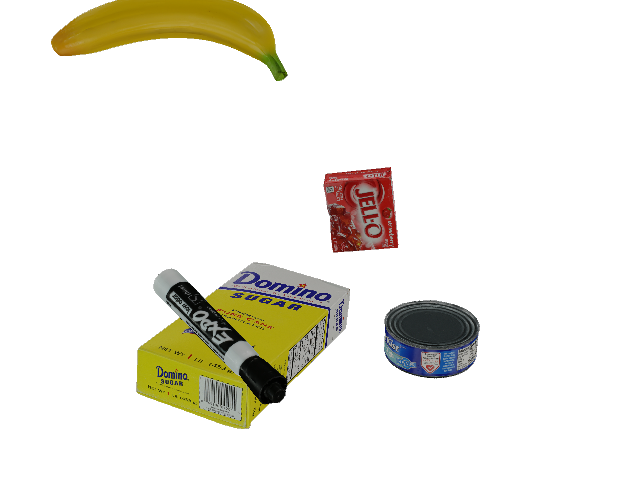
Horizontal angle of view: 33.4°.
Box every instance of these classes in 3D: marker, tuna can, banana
[{"bbox_3d":[-0.058,0.054,0.610,0.020,0.020,0.121,0,29,-43],"label":"marker"},{"bbox_3d":[0.100,0.089,0.968,0.086,0.034,0.086,1,26,0],"label":"tuna can"},{"bbox_3d":[-0.123,-0.178,0.898,0.198,0.069,0.037,5,-34,-1],"label":"banana"}]

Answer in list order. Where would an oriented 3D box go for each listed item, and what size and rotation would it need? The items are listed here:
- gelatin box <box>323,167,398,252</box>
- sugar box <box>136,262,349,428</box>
[{"bbox_3d":[0.045,-0.033,1.162,0.073,0.089,0.030,-4,29,6],"label":"gelatin box"},{"bbox_3d":[-0.054,0.074,0.820,0.093,0.048,0.176,16,29,20],"label":"sugar box"}]
